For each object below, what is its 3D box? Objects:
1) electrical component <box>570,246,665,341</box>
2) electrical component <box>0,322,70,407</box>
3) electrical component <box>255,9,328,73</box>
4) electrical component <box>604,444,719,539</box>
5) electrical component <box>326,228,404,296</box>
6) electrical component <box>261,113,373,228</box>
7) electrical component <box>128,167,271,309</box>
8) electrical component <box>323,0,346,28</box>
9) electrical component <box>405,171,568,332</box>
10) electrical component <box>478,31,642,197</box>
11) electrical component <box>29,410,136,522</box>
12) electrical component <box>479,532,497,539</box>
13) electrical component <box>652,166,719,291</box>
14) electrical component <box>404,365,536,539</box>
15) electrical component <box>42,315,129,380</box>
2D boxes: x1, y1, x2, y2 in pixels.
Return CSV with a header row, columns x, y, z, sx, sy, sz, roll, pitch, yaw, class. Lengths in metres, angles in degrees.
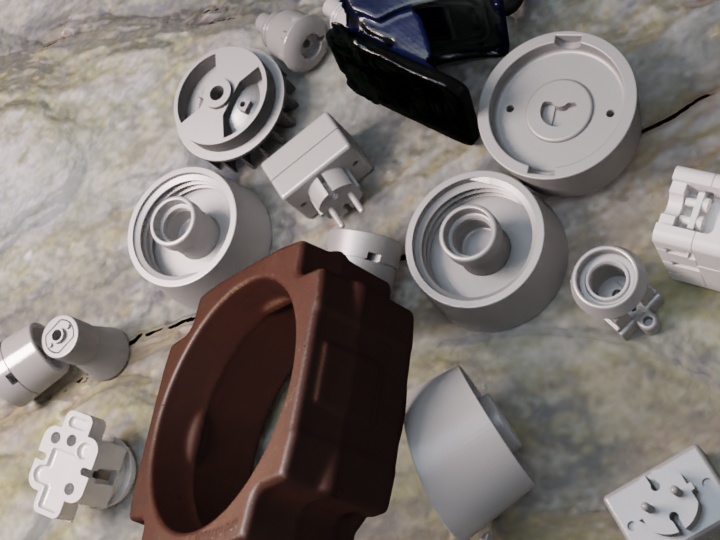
x,y,z,sx,sy,sz,roll,pitch,yaw,class
0.164,0.012,0.696,0.048,0.055,0.066,-47,61,4,electrical component
-0.271,0.075,0.875,0.047,0.055,0.055,-34,62,6,electrical component
-0.059,-0.191,0.874,0.062,0.048,0.048,33,89,36,electrical component
0.182,0.138,0.633,0.066,0.077,0.047,-34,62,11,electrical component
0.000,0.000,0.777,0.055,0.055,0.047,7,80,26,electrical component
-0.023,-0.065,0.812,0.066,0.047,0.076,-38,62,9,electrical component
-0.131,-0.029,0.842,0.108,0.060,0.108,-8,70,22,electrical component
-0.004,-0.195,0.850,0.062,0.043,0.043,40,92,31,electrical component
0.083,-0.016,0.740,0.108,0.060,0.108,-8,70,22,electrical component
0.142,-0.102,0.742,0.108,0.060,0.108,-8,70,22,electrical component
-0.208,0.151,0.819,0.058,0.057,0.078,13,79,27,electrical component
0.066,0.212,0.653,0.064,0.099,0.099,33,89,23,electrical component
0.221,-0.021,0.662,0.056,0.089,0.050,17,81,28,electrical component
0.066,0.113,0.684,0.064,0.099,0.099,-33,62,4,electrical component
-0.219,0.059,0.850,0.044,0.065,0.044,-8,70,22,electrical component
